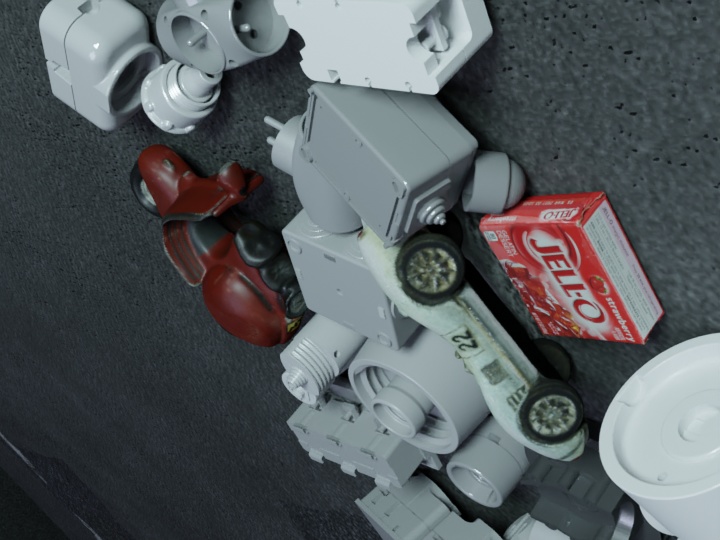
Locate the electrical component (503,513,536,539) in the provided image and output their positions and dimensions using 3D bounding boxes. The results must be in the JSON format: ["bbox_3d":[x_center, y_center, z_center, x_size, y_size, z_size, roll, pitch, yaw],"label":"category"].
[{"bbox_3d":[0.145,0.228,0.884,0.046,0.040,0.040,50,152,-1],"label":"electrical component"}]

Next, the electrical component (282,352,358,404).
[{"bbox_3d":[-0.031,0.075,0.861,0.044,0.065,0.044,30,149,20],"label":"electrical component"}]

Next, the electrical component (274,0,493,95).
[{"bbox_3d":[0.013,-0.126,0.526,0.089,0.055,0.050,15,142,41],"label":"electrical component"}]

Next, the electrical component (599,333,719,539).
[{"bbox_3d":[0.189,0.093,0.566,0.060,0.108,0.108,48,152,-25],"label":"electrical component"}]

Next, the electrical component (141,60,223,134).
[{"bbox_3d":[-0.113,-0.120,0.711,0.048,0.048,0.062,50,145,-14],"label":"electrical component"}]

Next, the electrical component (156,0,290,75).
[{"bbox_3d":[-0.090,-0.158,0.624,0.077,0.044,0.079,7,136,48],"label":"electrical component"}]

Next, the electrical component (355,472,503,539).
[{"bbox_3d":[0.084,0.252,0.929,0.105,0.060,0.186,57,166,-26],"label":"electrical component"}]

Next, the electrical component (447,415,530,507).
[{"bbox_3d":[0.099,0.146,0.816,0.055,0.047,0.055,31,151,20],"label":"electrical component"}]

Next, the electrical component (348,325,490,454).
[{"bbox_3d":[0.041,0.089,0.794,0.108,0.060,0.108,31,151,20],"label":"electrical component"}]

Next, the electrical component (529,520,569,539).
[{"bbox_3d":[0.175,0.218,0.825,0.081,0.043,0.043,17,144,38],"label":"electrical component"}]

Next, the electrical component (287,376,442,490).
[{"bbox_3d":[0.001,0.135,0.909,0.121,0.063,0.078,12,141,44],"label":"electrical component"}]

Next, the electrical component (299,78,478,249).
[{"bbox_3d":[0.021,-0.063,0.583,0.096,0.061,0.061,48,155,18],"label":"electrical component"}]

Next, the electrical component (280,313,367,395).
[{"bbox_3d":[-0.028,0.059,0.816,0.043,0.081,0.043,31,151,20],"label":"electrical component"}]

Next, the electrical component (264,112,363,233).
[{"bbox_3d":[-0.028,-0.071,0.671,0.079,0.043,0.077,31,150,21],"label":"electrical component"}]

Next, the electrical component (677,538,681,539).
[{"bbox_3d":[0.230,0.184,0.707,0.062,0.043,0.043,49,152,-11],"label":"electrical component"}]

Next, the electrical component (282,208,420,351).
[{"bbox_3d":[0.000,0.000,0.732,0.100,0.048,0.099,24,148,31],"label":"electrical component"}]

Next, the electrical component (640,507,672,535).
[{"bbox_3d":[0.205,0.130,0.661,0.043,0.043,0.081,35,152,13],"label":"electrical component"}]

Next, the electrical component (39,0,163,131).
[{"bbox_3d":[-0.178,-0.145,0.746,0.059,0.053,0.095,35,152,12],"label":"electrical component"}]
